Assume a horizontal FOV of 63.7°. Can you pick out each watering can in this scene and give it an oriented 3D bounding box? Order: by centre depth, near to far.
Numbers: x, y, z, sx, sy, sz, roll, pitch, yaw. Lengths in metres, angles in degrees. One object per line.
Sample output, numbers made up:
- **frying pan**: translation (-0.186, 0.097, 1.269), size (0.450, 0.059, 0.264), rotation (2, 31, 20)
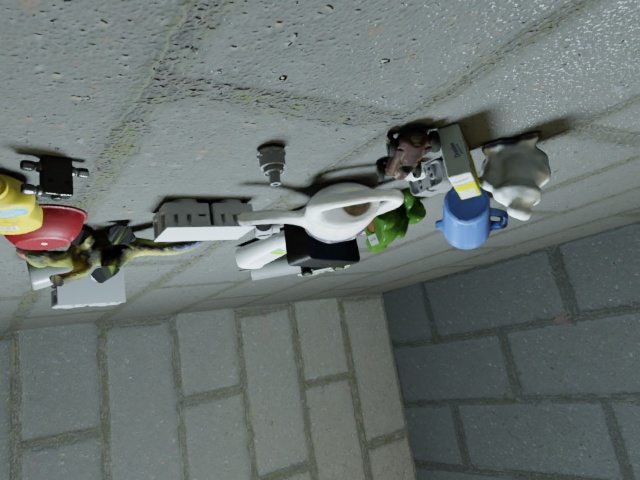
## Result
- **watering can**: translation (0.003, -0.055, 1.102), size (0.348, 0.105, 0.222), rotation (-9, 168, -6)

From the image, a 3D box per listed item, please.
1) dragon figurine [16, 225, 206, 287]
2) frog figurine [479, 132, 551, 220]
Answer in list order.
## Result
- **dragon figurine**: translation (-0.482, 0.024, 1.198), size (0.411, 0.122, 0.243), rotation (-4, -176, -17)
- **frog figurine**: translation (0.383, -0.113, 1.000), size (0.137, 0.161, 0.121), rotation (-7, 168, -11)
